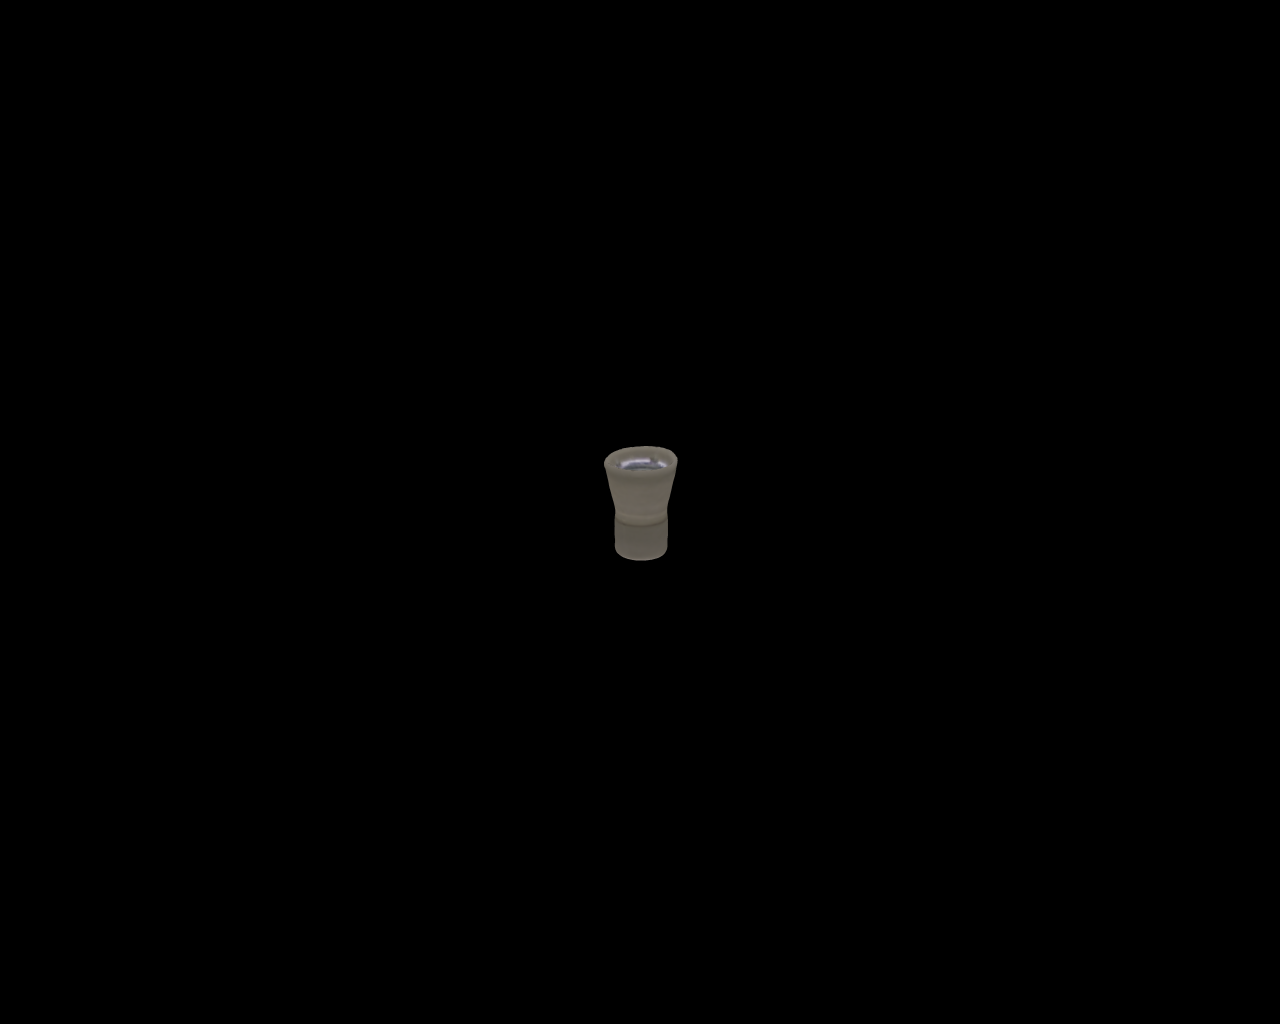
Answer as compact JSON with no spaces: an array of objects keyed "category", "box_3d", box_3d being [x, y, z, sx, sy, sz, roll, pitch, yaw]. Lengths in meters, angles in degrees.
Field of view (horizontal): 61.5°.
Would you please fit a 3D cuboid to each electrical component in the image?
[{"category":"electrical component","box_3d":[0.001,-0.003,0.650,0.044,0.065,0.044,0,23,0]}]
